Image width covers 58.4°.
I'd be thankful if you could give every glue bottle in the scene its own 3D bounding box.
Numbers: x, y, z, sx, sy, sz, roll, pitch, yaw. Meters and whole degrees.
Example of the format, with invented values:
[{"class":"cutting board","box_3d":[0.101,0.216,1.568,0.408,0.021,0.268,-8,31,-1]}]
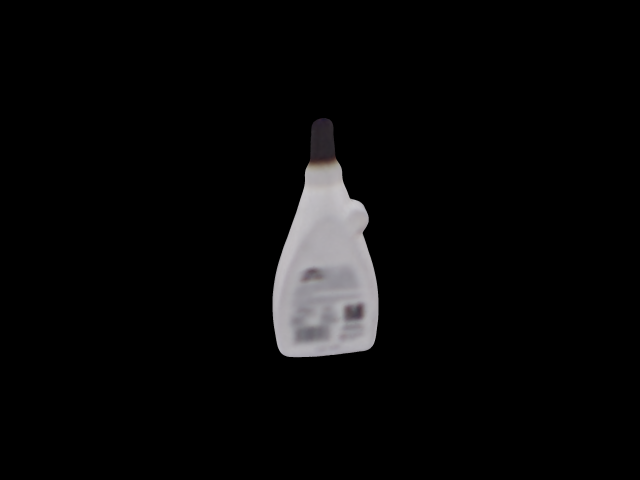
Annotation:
[{"class":"glue bottle","box_3d":[0.004,0.001,0.400,0.078,0.173,0.037,-3,26,-7]}]
